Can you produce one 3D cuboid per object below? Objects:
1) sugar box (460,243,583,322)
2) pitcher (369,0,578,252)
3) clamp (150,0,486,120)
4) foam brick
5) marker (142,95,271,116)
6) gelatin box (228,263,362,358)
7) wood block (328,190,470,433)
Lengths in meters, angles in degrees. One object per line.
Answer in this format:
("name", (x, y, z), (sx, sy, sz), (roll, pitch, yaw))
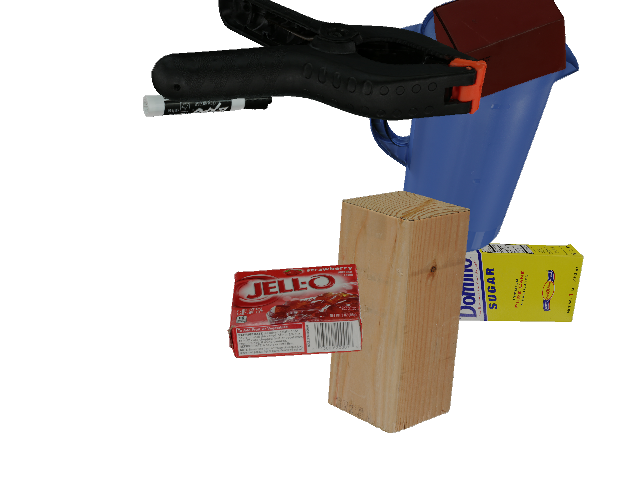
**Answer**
("sugar box", (0.229, 0.052, 1.319), (0.176, 0.093, 0.048), (0, 20, -12))
("pitcher", (0.137, -0.107, 1.056), (0.144, 0.243, 0.149), (-29, 55, -31))
("clamp", (-0.002, -0.092, 0.571), (0.172, 0.039, 0.120), (15, 41, 18))
("foam brick", (0.125, -0.141, 0.743), (0.078, 0.051, 0.053), (-19, -35, -1))
("marker", (-0.102, -0.127, 0.978), (0.121, 0.020, 0.020), (-7, 3, -24))
("gelatin box", (-0.017, 0.047, 0.738), (0.089, 0.030, 0.073), (-3, 28, 1))
("wood block", (0.074, 0.065, 1.024), (0.090, 0.206, 0.090), (-11, 21, -43))
